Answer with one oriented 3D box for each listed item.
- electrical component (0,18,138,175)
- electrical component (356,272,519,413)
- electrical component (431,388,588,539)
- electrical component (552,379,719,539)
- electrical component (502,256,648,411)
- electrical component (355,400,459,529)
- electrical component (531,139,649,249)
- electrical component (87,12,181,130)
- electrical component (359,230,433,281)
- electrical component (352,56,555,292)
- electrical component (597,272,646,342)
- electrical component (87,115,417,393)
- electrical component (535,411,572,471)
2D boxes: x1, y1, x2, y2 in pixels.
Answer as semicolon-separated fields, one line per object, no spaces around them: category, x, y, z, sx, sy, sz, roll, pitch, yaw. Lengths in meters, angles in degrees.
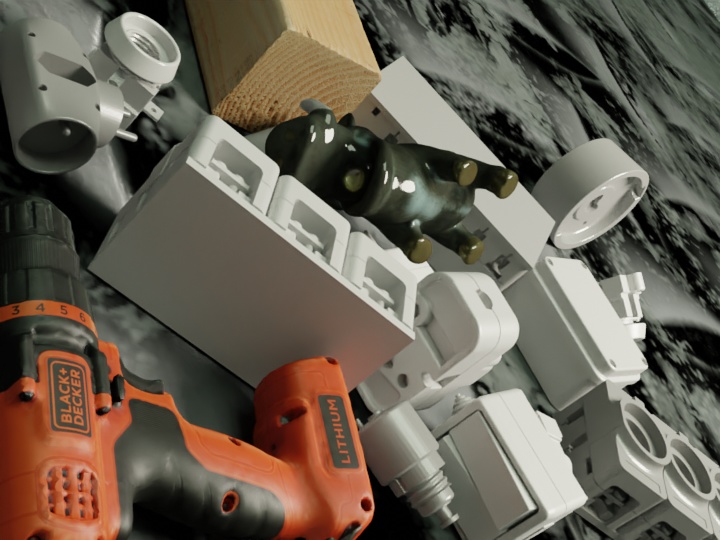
electrical component;-0.158;-0.090;0.592;0.079;0.043;0.077;17;42;-45
electrical component;0.046;0.045;0.655;0.059;0.095;0.053;1;54;-54
electrical component;0.078;0.117;0.647;0.061;0.062;0.096;-1;56;-54
electrical component;0.218;0.159;0.789;0.150;0.062;0.089;37;31;-21
electrical component;0.167;0.049;0.856;0.078;0.057;0.113;4;51;-52
electrical component;0.029;0.111;0.609;0.078;0.040;0.040;54;29;10
electrical component;0.213;-0.078;1.025;0.108;0.108;0.060;4;45;-52
electrical component;-0.139;-0.119;0.638;0.066;0.055;0.048;40;30;-16
electrical component;0.000;0.000;0.696;0.075;0.047;0.083;56;29;14
electrical component;0.062;-0.071;0.853;0.186;0.060;0.105;47;29;-3
electrical component;0.224;0.038;0.947;0.048;0.066;0.055;5;70;-52
electrical component;-0.053;0.000;0.579;0.150;0.089;0.061;38;30;-18
electrical component;0.110;0.122;0.703;0.066;0.048;0.055;29;27;-32
